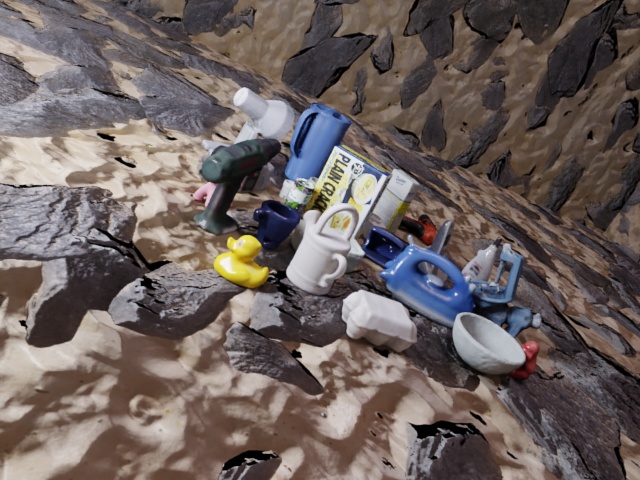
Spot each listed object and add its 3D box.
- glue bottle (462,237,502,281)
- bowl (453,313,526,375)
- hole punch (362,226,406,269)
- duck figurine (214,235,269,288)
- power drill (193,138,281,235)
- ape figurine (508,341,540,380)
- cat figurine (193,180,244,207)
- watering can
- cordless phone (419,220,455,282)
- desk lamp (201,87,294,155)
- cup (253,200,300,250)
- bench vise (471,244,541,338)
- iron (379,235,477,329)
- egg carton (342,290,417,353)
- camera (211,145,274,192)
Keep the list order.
[{"bbox_3d":[0.460,0.064,1.611,0.037,0.173,0.078,8,28,-40],"label":"glue bottle"},{"bbox_3d":[0.348,0.234,1.227,0.168,0.074,0.167,24,22,-10],"label":"bowl"},{"bbox_3d":[0.169,0.011,1.499,0.108,0.091,0.101,31,22,9],"label":"hole punch"},{"bbox_3d":[-0.139,0.035,1.084,0.104,0.086,0.077,27,21,-2],"label":"duck figurine"},{"bbox_3d":[-0.181,-0.121,1.218,0.075,0.208,0.230,33,22,14],"label":"power drill"},{"bbox_3d":[0.447,0.260,1.261,0.076,0.092,0.077,14,25,-31],"label":"ape figurine"},{"bbox_3d":[-0.222,-0.139,1.336,0.067,0.117,0.128,33,22,15],"label":"cat figurine"},{"bbox_3d":[0.009,0.004,1.182,0.172,0.194,0.101,39,24,27],"label":"watering can"},{"bbox_3d":[0.318,0.029,1.506,0.094,0.185,0.148,35,22,19],"label":"cordless phone"},{"bbox_3d":[-0.200,-0.320,1.645,0.204,0.213,0.117,8,28,-41],"label":"desk lamp"},{"bbox_3d":[-0.109,-0.028,1.249,0.118,0.095,0.091,1,33,-49],"label":"cup"},{"bbox_3d":[0.450,0.126,1.394,0.207,0.219,0.121,24,21,-9],"label":"bench vise"},{"bbox_3d":[0.276,0.102,1.349,0.258,0.141,0.119,30,21,6],"label":"iron"},{"bbox_3d":[0.116,0.160,1.127,0.151,0.069,0.107,19,23,-20],"label":"egg carton"},{"bbox_3d":[-0.210,-0.202,1.519,0.136,0.101,0.143,36,23,20],"label":"camera"}]
